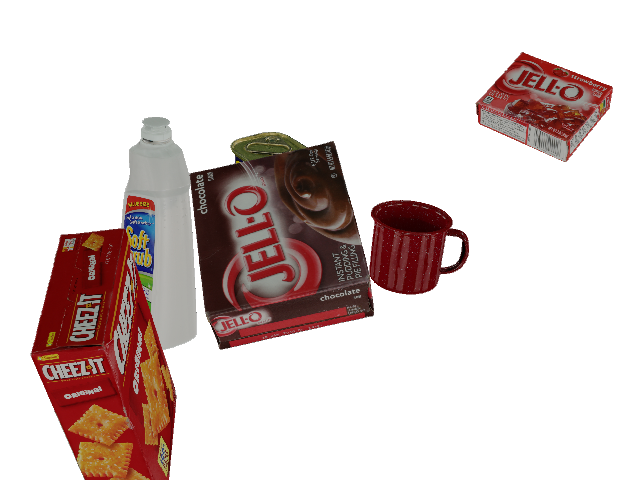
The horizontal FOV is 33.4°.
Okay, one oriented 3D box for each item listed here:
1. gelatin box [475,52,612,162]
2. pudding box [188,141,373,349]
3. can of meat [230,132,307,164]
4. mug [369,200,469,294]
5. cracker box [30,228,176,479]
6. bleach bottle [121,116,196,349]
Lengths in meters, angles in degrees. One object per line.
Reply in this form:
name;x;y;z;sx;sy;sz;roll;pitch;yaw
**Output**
gelatin box;0.187;-0.114;0.896;0.089;0.073;0.030;29;-29;27
pudding box;-0.024;0.001;0.609;0.090;0.113;0.039;-12;-43;-1
can of meat;-0.034;-0.037;0.932;0.057;0.084;0.102;-18;34;-29
mug;0.112;0.010;1.224;0.117;0.081;0.093;4;25;-4
cracker box;-0.190;0.121;0.984;0.072;0.214;0.164;-8;38;2
bleach bottle;-0.178;-0.012;1.147;0.067;0.251;0.103;-18;33;-36
